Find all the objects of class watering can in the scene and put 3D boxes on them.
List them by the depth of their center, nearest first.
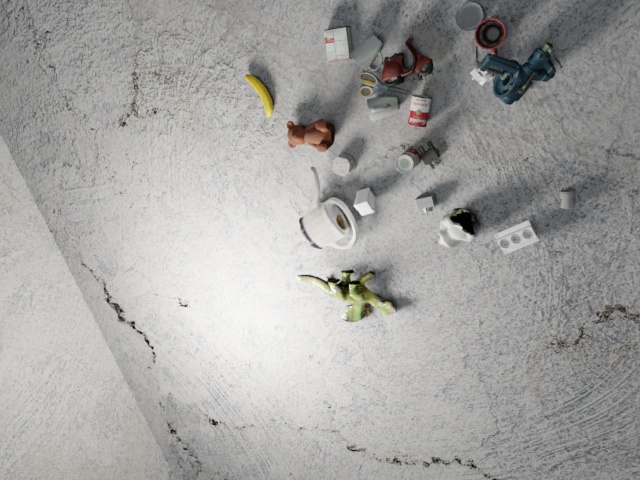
[{"bbox_3d":[0.006,-0.102,2.020,0.221,0.105,0.347,-32,93,31],"label":"watering can"}]

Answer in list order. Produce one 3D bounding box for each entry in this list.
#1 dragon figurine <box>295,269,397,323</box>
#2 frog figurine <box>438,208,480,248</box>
[{"bbox_3d":[0.109,0.243,2.090,0.410,0.124,0.238,2,118,19],"label":"dragon figurine"},{"bbox_3d":[0.493,-0.035,1.841,0.138,0.125,0.156,19,152,8],"label":"frog figurine"}]
